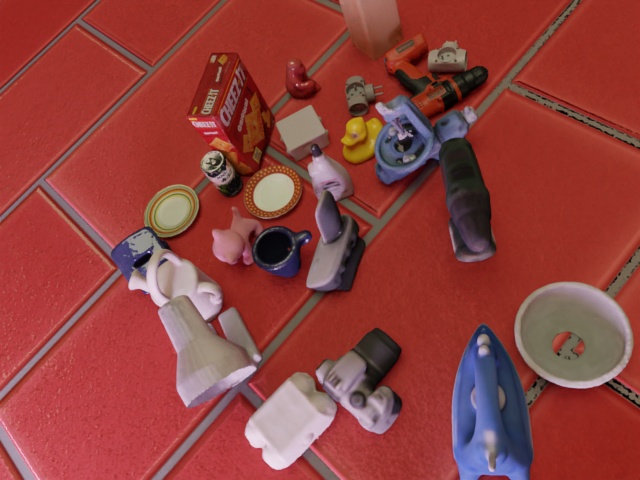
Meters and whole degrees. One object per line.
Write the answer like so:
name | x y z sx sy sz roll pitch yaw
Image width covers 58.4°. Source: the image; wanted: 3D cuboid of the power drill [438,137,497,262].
power drill | 0.250 -0.047 0.961 0.075 0.209 0.229 -13 61 12

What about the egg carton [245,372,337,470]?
egg carton | -0.048 0.303 0.962 0.150 0.069 0.107 -46 60 -8

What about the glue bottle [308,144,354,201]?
glue bottle | 0.011 -0.132 1.101 0.078 0.173 0.037 -20 60 8

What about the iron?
iron | 0.251 0.231 0.860 0.118 0.142 0.258 -6 63 15

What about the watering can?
watering can | -0.273 0.087 1.070 0.172 0.194 0.101 -18 60 9

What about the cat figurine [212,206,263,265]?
cat figurine | -0.171 -0.004 1.127 0.067 0.118 0.128 1 65 19

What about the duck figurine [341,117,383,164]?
duck figurine | 0.083 -0.218 1.172 0.104 0.086 0.077 -46 60 -8

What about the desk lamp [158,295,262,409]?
desk lamp | -0.188 0.190 0.980 0.118 0.214 0.202 -34 59 -1

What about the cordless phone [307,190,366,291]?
cordless phone | 0.009 0.004 1.026 0.094 0.185 0.147 7 67 21

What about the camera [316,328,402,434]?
camera | 0.081 0.221 0.944 0.142 0.101 0.137 38 80 29

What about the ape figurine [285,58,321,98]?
ape figurine | -0.048 -0.370 1.287 0.076 0.092 0.077 -15 61 11

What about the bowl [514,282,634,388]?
bowl | 0.389 0.154 0.893 0.167 0.075 0.167 -7 62 14

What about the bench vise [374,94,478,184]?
bench vise | 0.180 -0.214 1.060 0.207 0.220 0.121 -39 59 -4

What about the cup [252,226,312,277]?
cup | -0.060 0.026 1.090 0.117 0.095 0.091 -26 59 4

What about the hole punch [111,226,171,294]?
hole punch | -0.356 0.041 1.180 0.108 0.091 0.101 -37 59 -3
